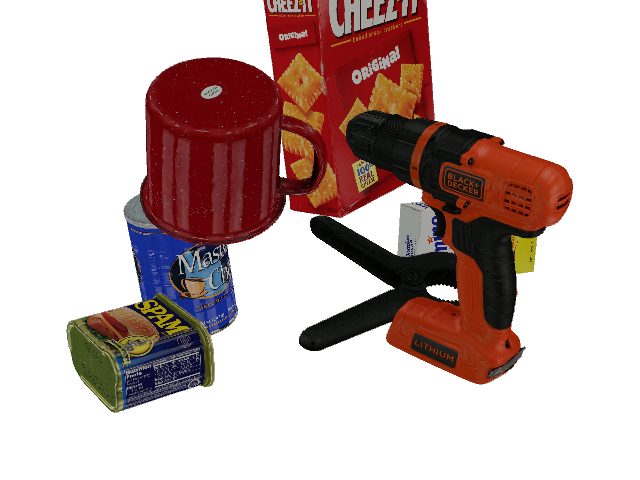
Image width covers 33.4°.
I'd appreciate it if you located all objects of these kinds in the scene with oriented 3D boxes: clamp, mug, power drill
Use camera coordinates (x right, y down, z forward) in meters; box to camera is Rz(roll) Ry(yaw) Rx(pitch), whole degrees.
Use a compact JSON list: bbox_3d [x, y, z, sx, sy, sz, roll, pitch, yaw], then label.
[{"bbox_3d":[0.079,0.053,1.011,0.210,0.164,0.036,11,-43,4],"label":"clamp"},{"bbox_3d":[-0.053,-0.056,0.653,0.117,0.081,0.093,9,43,3],"label":"mug"},{"bbox_3d":[0.093,0.003,0.805,0.185,0.188,0.057,24,37,35],"label":"power drill"}]

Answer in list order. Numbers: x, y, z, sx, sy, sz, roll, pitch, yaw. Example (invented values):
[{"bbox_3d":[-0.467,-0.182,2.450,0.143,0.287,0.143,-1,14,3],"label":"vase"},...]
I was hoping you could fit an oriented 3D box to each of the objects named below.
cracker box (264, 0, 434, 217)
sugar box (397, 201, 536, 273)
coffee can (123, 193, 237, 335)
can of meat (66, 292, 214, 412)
[{"bbox_3d":[0.035,-0.148,0.983,0.072,0.214,0.163,11,26,38],"label":"cracker box"},{"bbox_3d":[0.174,-0.002,1.249,0.175,0.093,0.048,-8,18,-31],"label":"sugar box"},{"bbox_3d":[-0.149,0.022,1.148,0.103,0.140,0.103,-5,26,2],"label":"coffee can"},{"bbox_3d":[-0.147,0.090,0.861,0.083,0.057,0.102,-15,26,-31],"label":"can of meat"}]
